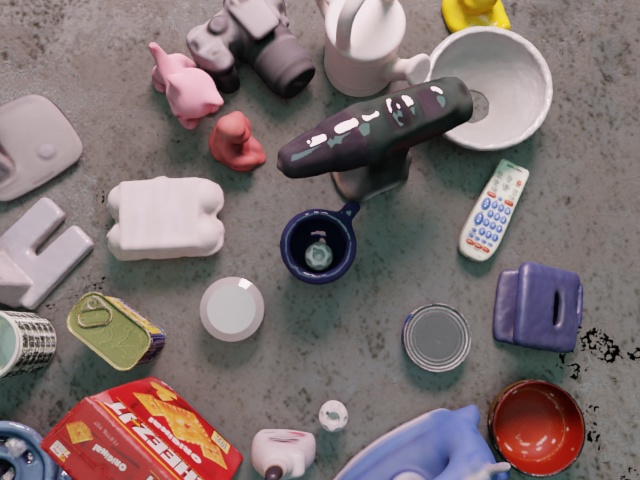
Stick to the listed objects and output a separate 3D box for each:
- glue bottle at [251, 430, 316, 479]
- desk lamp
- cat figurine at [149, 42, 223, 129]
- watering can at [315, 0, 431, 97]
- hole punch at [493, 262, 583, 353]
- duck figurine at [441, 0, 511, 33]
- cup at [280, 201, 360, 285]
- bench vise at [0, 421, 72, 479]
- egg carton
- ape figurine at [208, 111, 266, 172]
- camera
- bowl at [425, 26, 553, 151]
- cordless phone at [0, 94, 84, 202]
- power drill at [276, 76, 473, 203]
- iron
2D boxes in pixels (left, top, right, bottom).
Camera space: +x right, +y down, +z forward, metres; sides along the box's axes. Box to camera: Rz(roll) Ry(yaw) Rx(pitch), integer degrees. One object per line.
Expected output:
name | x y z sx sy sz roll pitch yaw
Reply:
glue bottle | -0.045 0.248 0.648 0.078 0.173 0.037 0 82 1
desk lamp | -0.404 0.030 0.659 0.118 0.213 0.203 42 84 6
cat figurine | -0.176 -0.201 0.739 0.067 0.118 0.128 -38 83 -4
watering can | 0.062 -0.257 0.707 0.173 0.194 0.101 22 83 3
hole punch | 0.278 0.083 0.711 0.101 0.091 0.109 7 82 1
duck figurine | 0.216 -0.316 0.769 0.077 0.086 0.104 -44 84 -5
cup | 0.007 0.003 0.721 0.091 0.095 0.118 40 84 5
bench vise | -0.399 0.260 0.624 0.207 0.220 0.121 3 82 1
egg carton | -0.198 -0.028 0.739 0.150 0.069 0.107 -4 82 0
ape figurine | -0.110 -0.133 0.742 0.076 0.092 0.078 6 82 1
camera | -0.082 -0.250 0.754 0.143 0.101 0.137 -39 84 -5
bowl | 0.212 -0.189 0.757 0.167 0.075 0.167 0 82 0
cordless phone | -0.392 -0.127 0.695 0.147 0.185 0.094 -35 83 -4
power drill | 0.062 -0.108 0.679 0.229 0.208 0.075 -26 82 -3
iron | 0.097 0.296 0.657 0.258 0.141 0.118 -27 83 -3
